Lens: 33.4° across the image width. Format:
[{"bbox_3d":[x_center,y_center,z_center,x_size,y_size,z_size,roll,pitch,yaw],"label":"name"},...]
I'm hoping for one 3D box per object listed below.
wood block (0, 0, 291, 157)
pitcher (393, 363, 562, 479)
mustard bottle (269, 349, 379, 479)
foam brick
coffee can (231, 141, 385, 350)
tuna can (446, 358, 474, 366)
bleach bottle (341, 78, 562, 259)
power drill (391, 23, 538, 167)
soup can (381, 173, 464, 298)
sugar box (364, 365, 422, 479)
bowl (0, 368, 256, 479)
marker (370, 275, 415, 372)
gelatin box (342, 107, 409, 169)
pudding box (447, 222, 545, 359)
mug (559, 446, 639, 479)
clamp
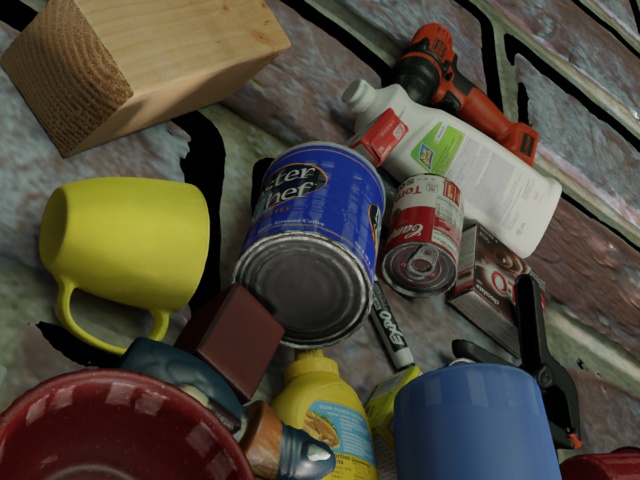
[{"bbox_3d":[-0.127,-0.146,0.820,0.090,0.091,0.205,56,36,1],"label":"wood block"},{"bbox_3d":[0.125,0.215,0.732,0.149,0.145,0.243,54,27,-56],"label":"pitcher"},{"bbox_3d":[0.003,0.159,0.755,0.096,0.058,0.191,25,46,-43],"label":"mustard bottle"},{"bbox_3d":[-0.069,0.079,0.742,0.051,0.053,0.078,45,38,-14],"label":"foam brick"},{"bbox_3d":[-0.005,0.001,0.814,0.102,0.103,0.140,42,28,-18],"label":"coffee can"},{"bbox_3d":[0.125,0.148,0.926,0.086,0.034,0.086,29,43,-32],"label":"tuna can"},{"bbox_3d":[0.127,-0.083,1.068,0.250,0.068,0.102,36,70,-23],"label":"bleach bottle"},{"bbox_3d":[0.155,-0.137,1.164,0.187,0.057,0.184,45,37,-14],"label":"power drill"},{"bbox_3d":[0.096,-0.006,0.985,0.068,0.069,0.102,39,39,-22],"label":"soup can"},{"bbox_3d":[0.100,0.195,0.852,0.176,0.048,0.093,54,36,-8],"label":"sugar box"},{"bbox_3d":[-0.114,0.153,0.584,0.162,0.055,0.162,19,45,-20],"label":"bowl"},{"bbox_3d":[0.060,0.079,0.918,0.020,0.020,0.121,-8,69,-51],"label":"marker"},{"bbox_3d":[0.030,-0.070,0.940,0.030,0.089,0.073,50,36,-8],"label":"gelatin box"},{"bbox_3d":[0.177,0.051,1.057,0.113,0.039,0.090,36,41,-24],"label":"pudding box"},{"bbox_3d":[0.270,0.234,0.960,0.081,0.117,0.093,8,78,-40],"label":"mug"},{"bbox_3d":[0.188,0.130,0.994,0.120,0.039,0.171,-28,97,-28],"label":"clamp"}]
